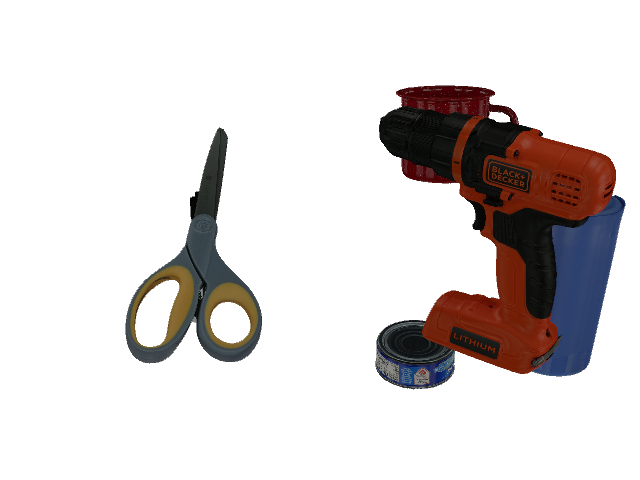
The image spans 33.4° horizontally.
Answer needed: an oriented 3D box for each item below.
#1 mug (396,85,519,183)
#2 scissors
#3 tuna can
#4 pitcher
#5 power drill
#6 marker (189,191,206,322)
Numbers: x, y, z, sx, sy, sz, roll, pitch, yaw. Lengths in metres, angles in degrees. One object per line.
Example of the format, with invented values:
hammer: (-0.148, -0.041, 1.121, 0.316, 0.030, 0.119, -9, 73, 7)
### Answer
mug: (0.130, -0.101, 1.013, 0.117, 0.081, 0.093, 2, 15, 11)
scissors: (-0.065, 0.005, 0.729, 0.096, 0.201, 0.016, 20, -37, 7)
tuna can: (0.102, 0.121, 1.150, 0.086, 0.034, 0.086, -1, 29, 0)
pitcher: (0.303, 0.052, 1.386, 0.149, 0.243, 0.145, 5, 23, 5)
power drill: (0.122, -0.003, 0.812, 0.185, 0.188, 0.057, 20, 35, 30)
marker: (-0.111, 0.015, 0.977, 0.020, 0.121, 0.020, 2, 13, -1)
